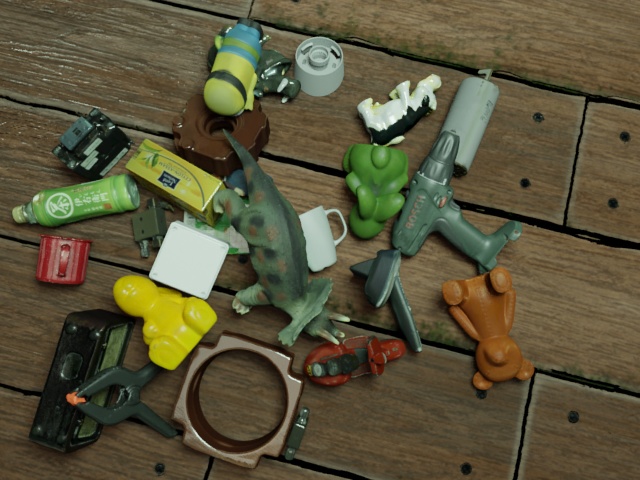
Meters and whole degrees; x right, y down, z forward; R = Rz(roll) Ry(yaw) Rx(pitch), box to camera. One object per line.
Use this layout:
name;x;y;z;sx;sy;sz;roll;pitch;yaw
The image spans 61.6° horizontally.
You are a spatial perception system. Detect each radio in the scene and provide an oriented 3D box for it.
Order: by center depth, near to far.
radio;-0.406;0.236;0.924;0.073;0.131;0.229;13;83;4

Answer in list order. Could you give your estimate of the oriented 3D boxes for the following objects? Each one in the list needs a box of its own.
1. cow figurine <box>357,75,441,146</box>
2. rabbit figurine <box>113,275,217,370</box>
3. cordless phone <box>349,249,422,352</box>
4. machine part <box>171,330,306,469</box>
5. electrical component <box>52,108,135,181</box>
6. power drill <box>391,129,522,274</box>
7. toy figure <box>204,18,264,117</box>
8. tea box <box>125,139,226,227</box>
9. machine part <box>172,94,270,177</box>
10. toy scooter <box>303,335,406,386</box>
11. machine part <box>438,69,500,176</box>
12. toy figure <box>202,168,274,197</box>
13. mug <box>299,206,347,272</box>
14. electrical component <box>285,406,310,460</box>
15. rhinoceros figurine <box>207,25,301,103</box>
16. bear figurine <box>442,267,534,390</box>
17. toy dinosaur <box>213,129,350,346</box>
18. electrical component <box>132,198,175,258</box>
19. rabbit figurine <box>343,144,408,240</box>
cow figurine;0.161;-0.241;1.008;0.167;0.068;0.098;-24;88;1
rabbit figurine;-0.272;0.119;0.923;0.173;0.162;0.122;37;86;-8
cordless phone;0.129;0.111;0.921;0.089;0.146;0.184;-24;81;7
machine part;-0.138;0.272;0.937;0.202;0.087;0.201;18;83;2
electrical component;-0.414;-0.172;0.979;0.058;0.134;0.115;40;83;6
power drill;0.247;-0.049;0.945;0.207;0.086;0.232;28;108;-7
toy figure;-0.153;-0.305;0.947;0.082;0.089;0.180;14;83;22
tea box;-0.253;-0.101;0.974;0.170;0.098;0.068;31;76;9
machine part;-0.181;-0.202;0.989;0.179;0.056;0.179;1;60;-1
toy scooter;0.059;0.205;0.916;0.184;0.135;0.075;-14;84;1
machine part;0.268;-0.209;0.996;0.079;0.079;0.243;24;83;4
toy figure;-0.165;-0.119;1.004;0.155;0.064;0.057;20;121;9
mug;-0.002;-0.003;0.979;0.110;0.081;0.107;-23;94;-8
electrical component;-0.037;0.331;0.936;0.021;0.063;0.094;19;92;5
rhinoceros figurine;-0.123;-0.330;1.024;0.190;0.073;0.112;23;82;4
bear figurine;0.291;0.157;0.924;0.120;0.132;0.196;-14;77;16
toy dinosaur;-0.072;0.012;0.887;0.131;0.192;0.404;-30;112;-41
electrical component;-0.307;-0.025;1.004;0.078;0.045;0.102;-22;78;27
rabbit figurine;0.102;-0.080;0.960;0.121;0.159;0.170;8;98;-7
